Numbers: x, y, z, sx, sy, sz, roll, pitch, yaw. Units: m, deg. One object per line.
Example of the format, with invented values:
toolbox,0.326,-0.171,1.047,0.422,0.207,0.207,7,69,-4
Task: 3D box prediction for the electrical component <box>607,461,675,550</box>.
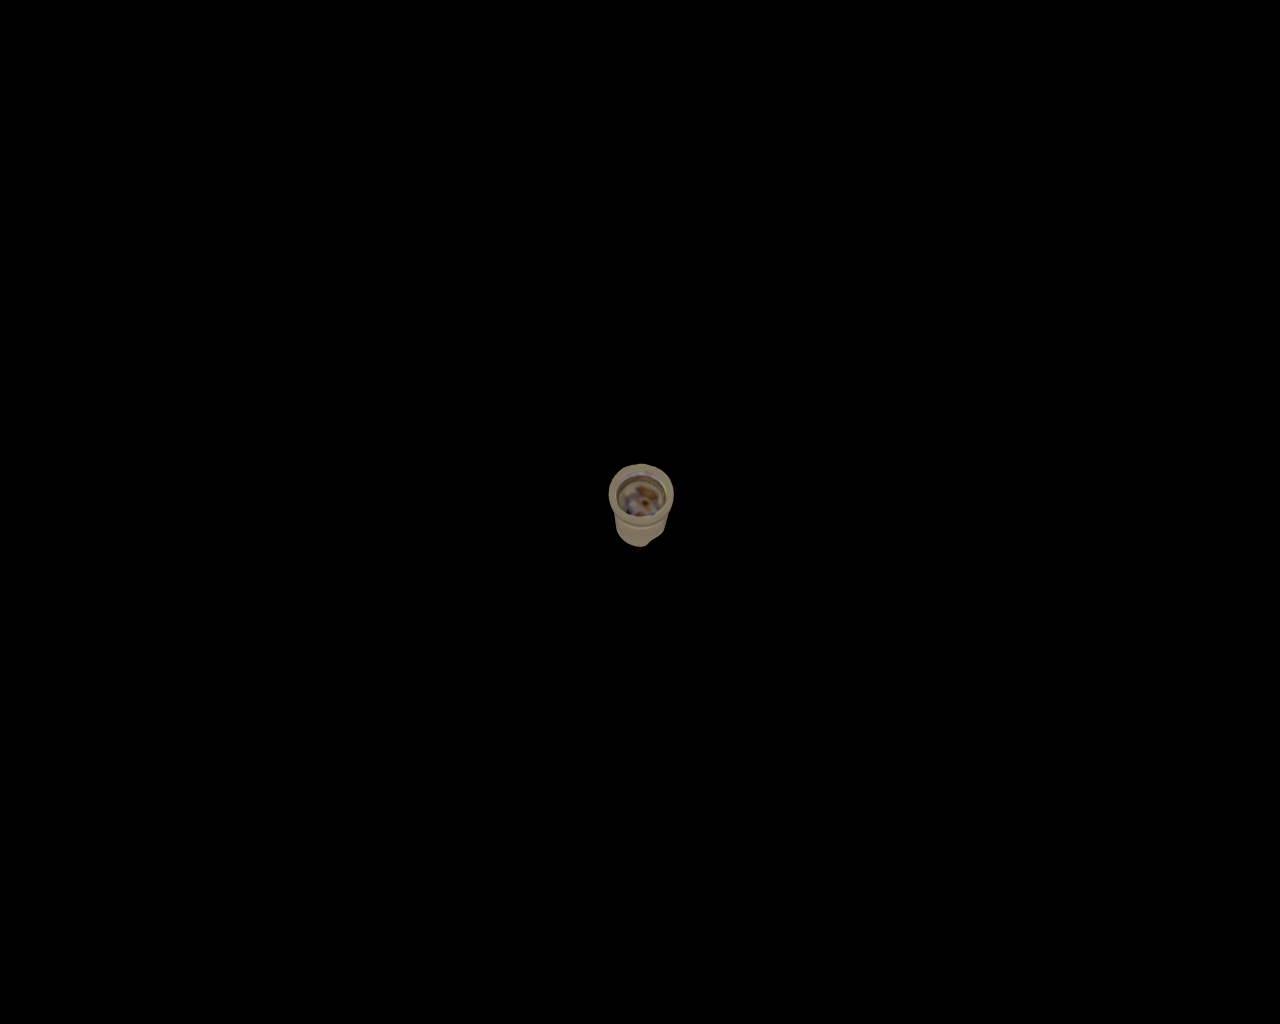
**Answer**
electrical component,0.001,-0.003,0.650,0.040,0.040,0.046,0,-28,0
